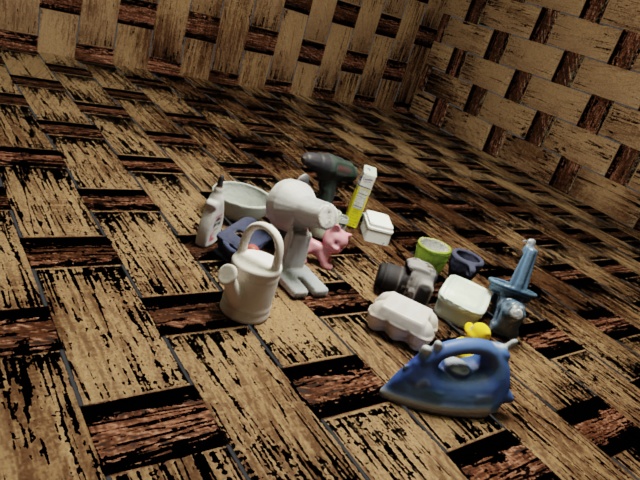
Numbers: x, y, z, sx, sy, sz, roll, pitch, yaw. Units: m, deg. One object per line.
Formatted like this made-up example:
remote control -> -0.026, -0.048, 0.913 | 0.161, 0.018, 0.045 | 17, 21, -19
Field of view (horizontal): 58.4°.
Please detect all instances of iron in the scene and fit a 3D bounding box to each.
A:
iron -> 0.242, 0.233, 1.044 | 0.259, 0.141, 0.118 | 7, 25, -23

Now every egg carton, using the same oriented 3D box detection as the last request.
egg carton -> 0.178, 0.171, 1.225 | 0.150, 0.069, 0.107 | 24, 24, 14

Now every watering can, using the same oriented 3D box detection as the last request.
watering can -> -0.126, 0.060, 1.097 | 0.101, 0.194, 0.173 | 19, 23, 3

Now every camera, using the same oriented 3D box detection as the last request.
camera -> 0.208, 0.088, 1.393 | 0.137, 0.101, 0.143 | 18, 23, 0

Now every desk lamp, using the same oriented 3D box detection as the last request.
desk lamp -> -0.041, -0.011, 1.291 | 0.118, 0.213, 0.202 | -2, 30, -38

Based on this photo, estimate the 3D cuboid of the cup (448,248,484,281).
cup -> 0.381, 0.088, 1.523 | 0.092, 0.095, 0.117 | 15, 23, -7

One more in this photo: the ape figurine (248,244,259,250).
ape figurine -> -0.152, 0.052, 1.224 | 0.076, 0.092, 0.078 | 19, 23, 4

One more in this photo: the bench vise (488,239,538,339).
bench vise -> 0.482, 0.117, 1.372 | 0.122, 0.220, 0.207 | 13, 24, -11

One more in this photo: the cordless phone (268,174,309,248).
cordless phone -> -0.085, -0.076, 1.438 | 0.094, 0.185, 0.148 | 22, 24, 9

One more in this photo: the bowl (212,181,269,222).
bowl -> -0.210, -0.092, 1.523 | 0.167, 0.075, 0.167 | 15, 23, -6

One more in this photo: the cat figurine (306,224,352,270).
cat figurine -> 0.013, 0.005, 1.414 | 0.128, 0.118, 0.067 | 14, 24, -10

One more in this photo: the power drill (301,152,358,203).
power drill -> 0.009, -0.152, 1.646 | 0.075, 0.208, 0.230 | 34, 28, 33

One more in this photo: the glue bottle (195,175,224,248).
glue bottle -> -0.246, -0.070, 1.326 | 0.037, 0.173, 0.078 | 21, 23, 7

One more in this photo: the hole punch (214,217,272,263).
hole punch -> -0.175, 0.006, 1.311 | 0.108, 0.091, 0.101 | 33, 28, 32

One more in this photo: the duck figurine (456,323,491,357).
duck figurine -> 0.333, 0.219, 1.210 | 0.078, 0.086, 0.104 | 4, 27, -29
